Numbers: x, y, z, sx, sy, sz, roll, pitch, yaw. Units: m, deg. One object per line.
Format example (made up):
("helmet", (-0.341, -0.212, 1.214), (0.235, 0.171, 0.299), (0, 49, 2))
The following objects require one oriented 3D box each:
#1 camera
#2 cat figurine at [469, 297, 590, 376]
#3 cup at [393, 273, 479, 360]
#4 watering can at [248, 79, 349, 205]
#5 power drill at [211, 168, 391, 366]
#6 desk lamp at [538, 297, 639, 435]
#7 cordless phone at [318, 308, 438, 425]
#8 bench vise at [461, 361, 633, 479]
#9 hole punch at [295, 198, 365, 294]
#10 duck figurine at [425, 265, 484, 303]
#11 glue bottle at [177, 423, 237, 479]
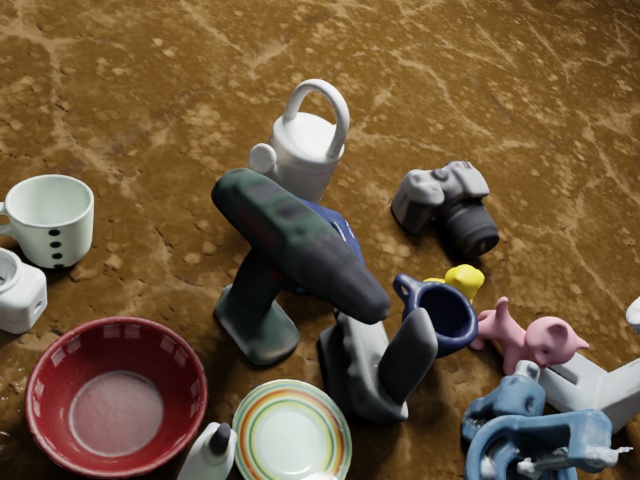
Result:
("camera", (0.205, -0.046, 0.867), (0.143, 0.100, 0.136), (-6, 55, -28))
("cat figurine", (0.273, 0.124, 0.742), (0.127, 0.117, 0.067), (39, 47, 11))
("cup", (0.124, 0.103, 0.709), (0.117, 0.095, 0.092), (42, 48, 14))
("watering can", (-0.022, -0.121, 0.765), (0.101, 0.194, 0.173), (28, 46, 1))
("power drill", (-0.040, 0.042, 0.609), (0.076, 0.208, 0.229), (-27, 67, -38))
("desk lamp", (0.403, 0.163, 0.701), (0.203, 0.213, 0.118), (33, 47, 5))
("cordless phone", (0.073, 0.106, 0.622), (0.094, 0.185, 0.147), (1, 52, -23))
("bench vise", (0.207, 0.198, 0.580), (0.122, 0.219, 0.207), (13, 48, -13))
("hole punch", (0.007, 0.003, 0.744), (0.101, 0.091, 0.108), (-5, 55, -27))
("duck figurine", (0.176, 0.069, 0.767), (0.105, 0.086, 0.077), (-16, 60, -33))
("glue bottle", (-0.096, 0.191, 0.483), (0.037, 0.173, 0.078), (24, 46, -3))
